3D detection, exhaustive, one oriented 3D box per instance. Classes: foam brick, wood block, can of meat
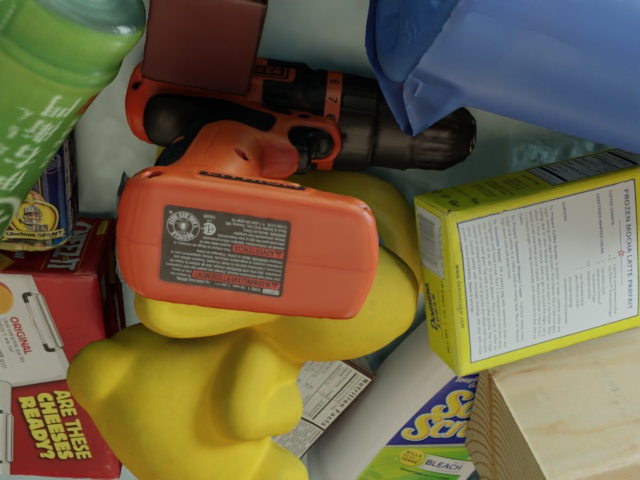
[{"bbox_3d":[-0.053,-0.113,0.502,0.051,0.078,0.053,9,131,-9],"label":"foam brick"},{"bbox_3d":[0.203,0.108,0.637,0.206,0.090,0.091,-12,137,-13],"label":"wood block"},{"bbox_3d":[-0.182,-0.043,0.580,0.102,0.057,0.084,5,133,-4],"label":"can of meat"}]

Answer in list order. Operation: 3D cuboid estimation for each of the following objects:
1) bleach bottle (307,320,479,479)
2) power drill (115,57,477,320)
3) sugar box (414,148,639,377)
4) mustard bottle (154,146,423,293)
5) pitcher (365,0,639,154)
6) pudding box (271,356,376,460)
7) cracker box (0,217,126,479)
[{"bbox_3d":[0.089,0.082,0.678,0.102,0.068,0.251,17,127,-20],"label":"bleach bottle"},{"bbox_3d":[-0.011,-0.033,0.500,0.184,0.187,0.057,5,116,0],"label":"power drill"},{"bbox_3d":[0.142,0.004,0.570,0.176,0.048,0.093,-14,112,-16],"label":"sugar box"},{"bbox_3d":[-0.004,0.000,0.611,0.191,0.058,0.096,9,132,-7],"label":"mustard bottle"},{"bbox_3d":[0.155,-0.109,0.478,0.242,0.145,0.149,16,142,-17],"label":"pitcher"},{"bbox_3d":[-0.035,0.086,0.685,0.113,0.039,0.090,33,105,-28],"label":"pudding box"},{"bbox_3d":[-0.229,0.063,0.654,0.213,0.072,0.164,2,125,0],"label":"cracker box"}]
